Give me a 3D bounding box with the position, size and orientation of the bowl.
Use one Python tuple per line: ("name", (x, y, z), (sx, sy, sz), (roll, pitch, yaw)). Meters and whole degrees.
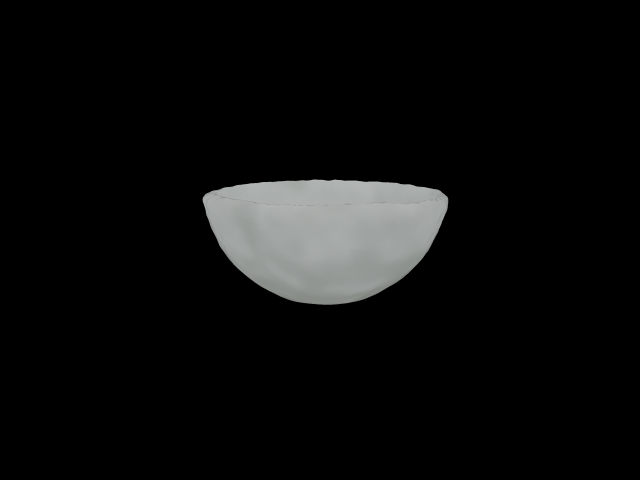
("bowl", (0.004, 0.001, 0.400), (0.167, 0.075, 0.167), (0, 11, 0))
